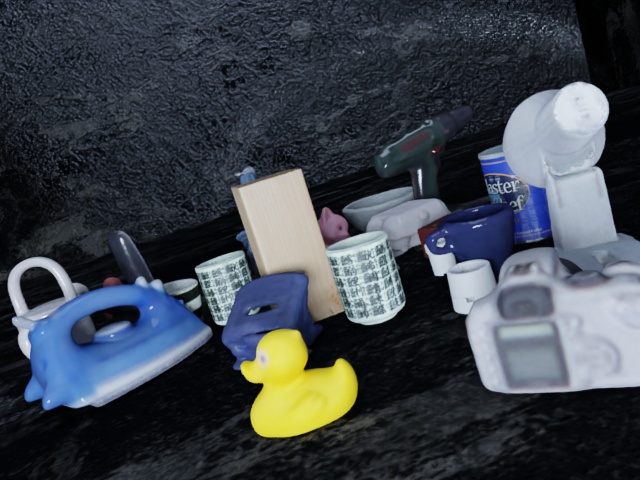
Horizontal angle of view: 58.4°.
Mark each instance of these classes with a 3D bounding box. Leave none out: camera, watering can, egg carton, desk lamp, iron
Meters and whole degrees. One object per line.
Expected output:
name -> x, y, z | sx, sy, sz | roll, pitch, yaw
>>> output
camera -> 0.205, 0.051, 0.478 | 0.142, 0.101, 0.137 | -11, 12, 30
watering can -> -0.406, 0.118, 0.875 | 0.101, 0.194, 0.172 | -20, 11, -14
egg carton -> 0.162, -0.027, 1.049 | 0.151, 0.069, 0.107 | -23, 12, -28
desk lamp -> 0.298, -0.074, 0.665 | 0.118, 0.214, 0.203 | -16, 11, 10
iron -> -0.274, 0.122, 0.781 | 0.259, 0.141, 0.118 | -26, 14, -41

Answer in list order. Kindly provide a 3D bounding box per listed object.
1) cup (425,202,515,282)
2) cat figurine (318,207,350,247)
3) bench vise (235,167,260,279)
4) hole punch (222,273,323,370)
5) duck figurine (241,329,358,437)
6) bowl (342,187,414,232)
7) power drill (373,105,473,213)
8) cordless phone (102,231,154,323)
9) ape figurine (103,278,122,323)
cup -> 0.191, 0.015, 0.706 | 0.118, 0.095, 0.091 | -20, 11, -15
cat figurine -> 0.009, 0.004, 1.004 | 0.128, 0.118, 0.067 | -26, 13, -39
bench vise -> -0.100, -0.031, 1.083 | 0.121, 0.220, 0.207 | -20, 11, -12
hole punch -> -0.060, 0.097, 0.698 | 0.108, 0.091, 0.101 | -14, 11, 21
duck figurine -> -0.022, 0.122, 0.522 | 0.104, 0.086, 0.077 | -17, 10, 5
bowl -> 0.136, -0.056, 1.228 | 0.167, 0.075, 0.167 | -17, 10, 3
power drill -> 0.229, -0.143, 1.158 | 0.230, 0.208, 0.075 | -20, 11, -13
cordless phone -> -0.353, 0.073, 1.048 | 0.147, 0.185, 0.094 | -10, 13, 37
ape figurine -> -0.410, 0.119, 1.165 | 0.077, 0.092, 0.076 | -9, 13, 39
